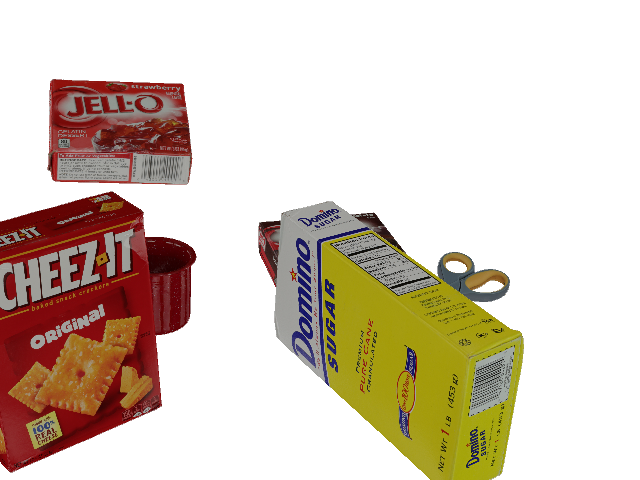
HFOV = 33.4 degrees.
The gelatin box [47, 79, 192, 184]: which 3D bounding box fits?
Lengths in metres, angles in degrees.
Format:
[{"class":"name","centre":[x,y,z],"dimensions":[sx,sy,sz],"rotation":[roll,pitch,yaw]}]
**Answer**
[{"class":"gelatin box","centre":[-0.131,-0.071,0.692],"dimensions":[0.089,0.073,0.030],"rotation":[1,-45,-14]}]

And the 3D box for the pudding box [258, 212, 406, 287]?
[{"class":"pudding box","centre":[0.008,0.012,0.939],"dimensions":[0.113,0.039,0.090],"rotation":[-3,26,-15]}]

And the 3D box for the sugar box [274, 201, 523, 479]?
[{"class":"sugar box","centre":[0.036,0.055,0.611],"dimensions":[0.048,0.093,0.176],"rotation":[-16,33,-34]}]

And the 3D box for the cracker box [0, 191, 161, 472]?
[{"class":"cracker box","centre":[-0.235,0.081,0.974],"dimensions":[0.163,0.214,0.072],"rotation":[-19,30,-34]}]

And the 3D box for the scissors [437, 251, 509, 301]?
[{"class":"scissors","centre":[0.135,0.055,1.241],"dimensions":[0.201,0.016,0.096],"rotation":[-11,40,-34]}]

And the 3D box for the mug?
[{"class":"mug","centre":[-0.193,0.048,1.192],"dimensions":[0.093,0.081,0.117],"rotation":[-20,35,-39]}]
